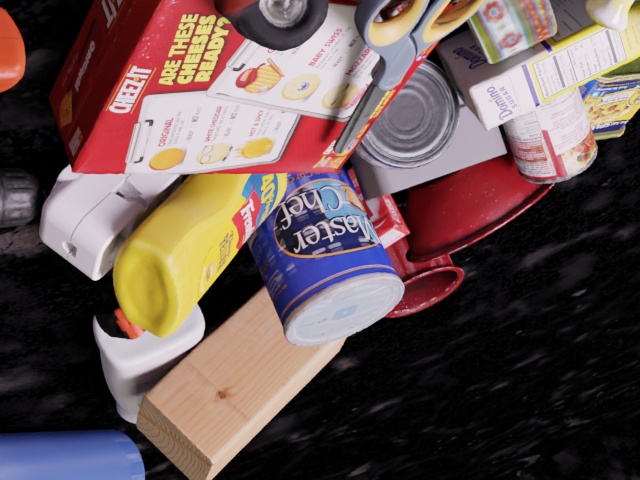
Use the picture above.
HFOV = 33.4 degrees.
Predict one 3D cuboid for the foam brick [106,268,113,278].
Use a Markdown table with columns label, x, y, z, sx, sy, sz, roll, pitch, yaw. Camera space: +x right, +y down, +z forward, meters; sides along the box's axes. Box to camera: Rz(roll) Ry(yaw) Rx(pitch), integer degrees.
| label | x | y | z | sx | sy | sz | roll | pitch | yaw |
| --- | --- | --- | --- | --- | --- | --- | --- | --- | --- |
| foam brick | -0.141 | -0.013 | 0.828 | 0.078 | 0.051 | 0.053 | -28 | 156 | 8 |

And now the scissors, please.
| label | x | y | z | sx | sy | sz | roll | pitch | yaw |
| --- | --- | --- | --- | --- | --- | --- | --- | --- | --- |
| scissors | 0.031 | -0.102 | 0.628 | 0.096 | 0.016 | 0.202 | -11 | 157 | -41 |

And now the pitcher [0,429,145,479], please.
| label | x | y | z | sx | sy | sz | roll | pitch | yaw |
| --- | --- | --- | --- | --- | --- | --- | --- | --- | --- |
| pitcher | -0.320 | 0.269 | 1.165 | 0.242 | 0.149 | 0.145 | 5 | 126 | -53 |

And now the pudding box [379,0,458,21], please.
| label | x | y | z | sx | sy | sz | roll | pitch | yaw |
| --- | --- | --- | --- | --- | --- | --- | --- | --- | --- |
| pudding box | 0.070 | -0.187 | 0.624 | 0.113 | 0.090 | 0.039 | -27 | 158 | 3 |

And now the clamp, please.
| label | x | y | z | sx | sy | sz | roll | pitch | yaw |
| --- | --- | --- | --- | --- | --- | --- | --- | --- | --- |
| clamp | -0.147 | 0.043 | 0.871 | 0.120 | 0.039 | 0.171 | -33 | -171 | 18 |

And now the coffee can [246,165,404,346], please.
| label | x | y | z | sx | sy | sz | roll | pitch | yaw |
| --- | --- | --- | --- | --- | --- | --- | --- | --- | --- |
| coffee can | -0.006 | 0.001 | 0.871 | 0.102 | 0.140 | 0.103 | -20 | 155 | -10 |

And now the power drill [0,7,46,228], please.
| label | x | y | z | sx | sy | sz | roll | pitch | yaw |
| --- | --- | --- | --- | --- | --- | --- | --- | --- | --- |
| power drill | -0.236 | -0.060 | 0.638 | 0.184 | 0.057 | 0.188 | -6 | 150 | -35 |

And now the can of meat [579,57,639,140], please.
| label | x | y | z | sx | sy | sz | roll | pitch | yaw |
| --- | --- | --- | --- | --- | --- | --- | --- | --- | --- |
| can of meat | 0.242 | -0.133 | 0.928 | 0.101 | 0.057 | 0.084 | -10 | 150 | -28 |

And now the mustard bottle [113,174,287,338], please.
| label | x | y | z | sx | sy | sz | roll | pitch | yaw |
| --- | --- | --- | --- | --- | --- | --- | --- | --- | --- |
| mustard bottle | -0.074 | -0.022 | 0.780 | 0.191 | 0.058 | 0.096 | -53 | 162 | -40 |

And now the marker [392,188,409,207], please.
| label | x | y | z | sx | sy | sz | roll | pitch | yaw |
| --- | --- | --- | --- | --- | --- | --- | --- | --- | --- |
| marker | 0.089 | -0.041 | 1.020 | 0.120 | 0.020 | 0.020 | -1 | 147 | -41 |

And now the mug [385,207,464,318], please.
| label | x | y | z | sx | sy | sz | roll | pitch | yaw |
| --- | --- | --- | --- | --- | --- | --- | --- | --- | --- |
| mug | 0.076 | 0.026 | 1.067 | 0.117 | 0.081 | 0.093 | -38 | 152 | 27 |

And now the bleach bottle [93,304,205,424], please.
| label | x | y | z | sx | sy | sz | roll | pitch | yaw |
| --- | --- | --- | --- | --- | --- | --- | --- | --- | --- |
| bleach bottle | -0.177 | 0.133 | 1.075 | 0.102 | 0.068 | 0.251 | -22 | 158 | -22 |

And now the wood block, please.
| label | x | y | z | sx | sy | sz | roll | pitch | yaw |
| --- | --- | --- | --- | --- | --- | --- | --- | --- | --- |
| wood block | -0.069 | 0.126 | 1.027 | 0.205 | 0.091 | 0.090 | -42 | 168 | -29 |

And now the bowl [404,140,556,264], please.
| label | x | y | z | sx | sy | sz | roll | pitch | yaw |
| --- | --- | --- | --- | --- | --- | --- | --- | --- | --- |
| bowl | 0.133 | -0.045 | 0.959 | 0.162 | 0.055 | 0.162 | -32 | -171 | 5 |

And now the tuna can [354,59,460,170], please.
| label | x | y | z | sx | sy | sz | roll | pitch | yaw |
| --- | --- | --- | --- | --- | --- | --- | --- | --- | --- |
| tuna can | 0.061 | -0.095 | 0.798 | 0.086 | 0.086 | 0.034 | -20 | -172 | -10 |

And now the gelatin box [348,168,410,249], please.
| label | x | y | z | sx | sy | sz | roll | pitch | yaw |
| --- | --- | --- | --- | --- | --- | --- | --- | --- | --- |
| gelatin box | 0.025 | -0.017 | 0.945 | 0.089 | 0.073 | 0.030 | -34 | 153 | 21 |

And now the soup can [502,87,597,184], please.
| label | x | y | z | sx | sy | sz | roll | pitch | yaw |
| --- | --- | --- | --- | --- | --- | --- | --- | --- | --- |
| soup can | 0.179 | -0.105 | 0.863 | 0.068 | 0.068 | 0.102 | -26 | 124 | 3 |

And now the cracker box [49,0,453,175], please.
| label | x | y | z | sx | sy | sz | roll | pitch | yaw |
| --- | --- | --- | --- | --- | --- | --- | --- | --- | --- |
| cracker box | -0.044 | -0.117 | 0.683 | 0.213 | 0.072 | 0.164 | -3 | 146 | -37 |

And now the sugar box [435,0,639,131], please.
| label | x | y | z | sx | sy | sz | roll | pitch | yaw |
| --- | --- | --- | --- | --- | --- | --- | --- | --- | --- |
| sugar box | 0.182 | -0.151 | 0.789 | 0.176 | 0.093 | 0.048 | -28 | 122 | 6 |
